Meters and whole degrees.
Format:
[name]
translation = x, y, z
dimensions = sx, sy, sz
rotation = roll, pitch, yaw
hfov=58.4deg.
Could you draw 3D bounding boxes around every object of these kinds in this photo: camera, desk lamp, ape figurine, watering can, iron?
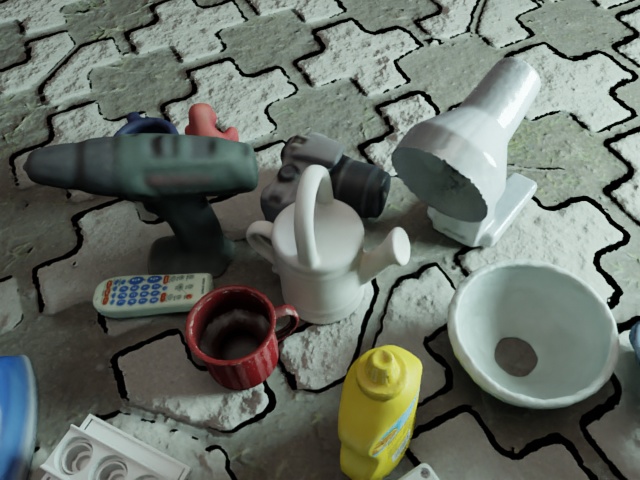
[camera]
translation = 0.012, -0.068, 0.727
dimensions = 0.136, 0.101, 0.143
rotation = 17, 56, 16
[desk lamp]
translation = 0.177, -0.088, 0.660
dimensions = 0.117, 0.214, 0.203
rotation = 32, 61, 25
[ape figurine]
translation = -0.160, -0.154, 0.809
dimensions = 0.077, 0.092, 0.076
rotation = 22, 58, 19
[watering can]
translation = 0.006, 0.000, 0.617
dimensions = 0.173, 0.194, 0.101
rotation = -8, 53, -2
[iron]
translation = -0.353, 0.197, 0.526
dimensions = 0.118, 0.141, 0.258
rotation = 1, 53, 5

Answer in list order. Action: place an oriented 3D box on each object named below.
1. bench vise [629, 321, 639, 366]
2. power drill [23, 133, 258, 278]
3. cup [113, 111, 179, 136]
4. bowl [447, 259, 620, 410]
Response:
[bench vise]
translation = 0.364, 0.120, 0.486
dimensions = 0.121, 0.220, 0.207
rotation = -19, 54, -10
[power drill]
translation = -0.178, -0.037, 0.649
dimensions = 0.229, 0.209, 0.075
rotation = -11, 53, -4
[cup]
translation = -0.231, -0.111, 0.780
dimensions = 0.092, 0.095, 0.117
rotation = -24, 55, -14
[bowl]
translation = 0.213, 0.106, 0.598
dimensions = 0.167, 0.075, 0.167
rotation = -2, 53, 3
